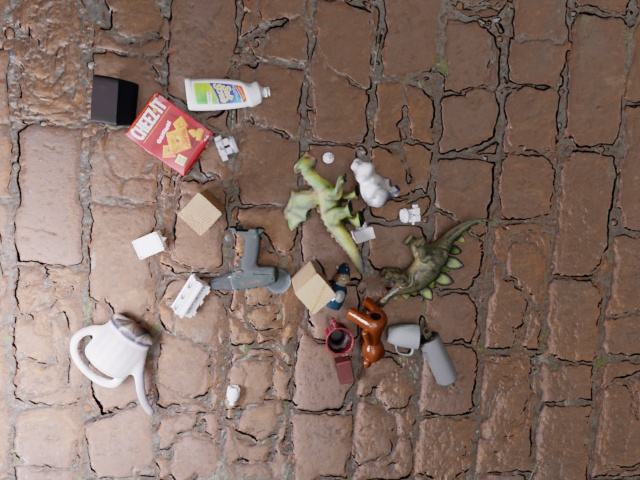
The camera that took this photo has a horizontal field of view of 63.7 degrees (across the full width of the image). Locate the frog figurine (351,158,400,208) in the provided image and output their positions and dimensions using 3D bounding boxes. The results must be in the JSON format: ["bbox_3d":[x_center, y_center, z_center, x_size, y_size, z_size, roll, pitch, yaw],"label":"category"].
[{"bbox_3d":[0.154,-0.178,1.626,0.158,0.141,0.120,24,-55,-26],"label":"frog figurine"}]

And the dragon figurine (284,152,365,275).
[{"bbox_3d":[0.005,-0.083,1.644,0.242,0.410,0.123,-6,2,19],"label":"dragon figurine"}]

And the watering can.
[{"bbox_3d":[-0.605,0.375,1.612,0.346,0.224,0.104,39,0,-7],"label":"watering can"}]
